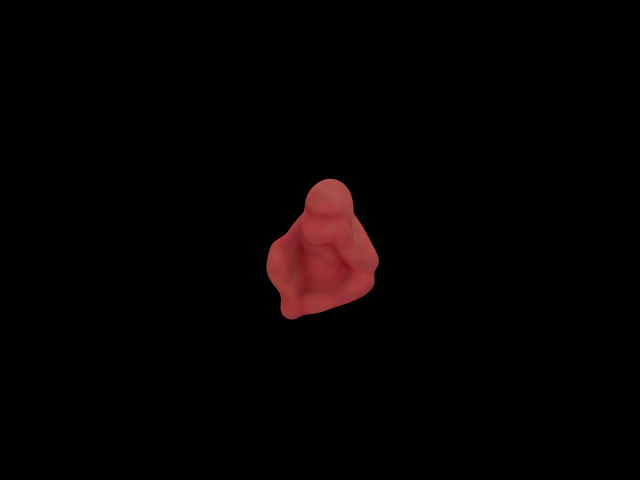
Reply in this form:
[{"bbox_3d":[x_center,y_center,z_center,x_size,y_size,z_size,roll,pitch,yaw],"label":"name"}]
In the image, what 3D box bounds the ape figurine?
[{"bbox_3d":[0.004,0.001,0.400,0.077,0.092,0.076,12,33,20],"label":"ape figurine"}]
